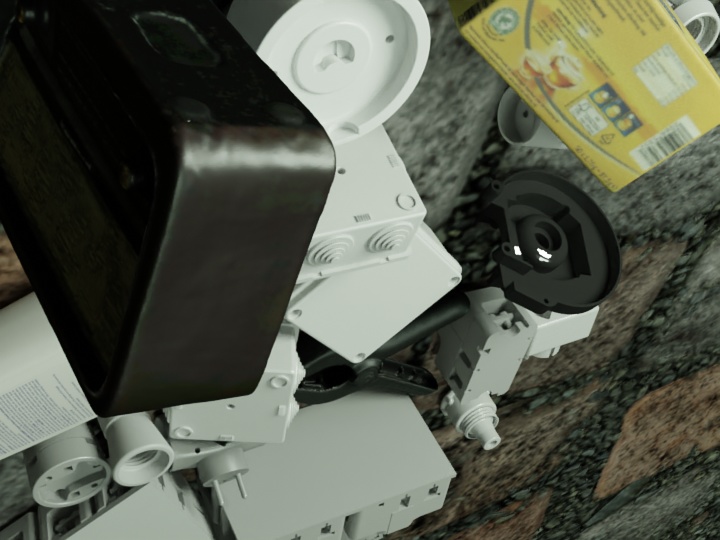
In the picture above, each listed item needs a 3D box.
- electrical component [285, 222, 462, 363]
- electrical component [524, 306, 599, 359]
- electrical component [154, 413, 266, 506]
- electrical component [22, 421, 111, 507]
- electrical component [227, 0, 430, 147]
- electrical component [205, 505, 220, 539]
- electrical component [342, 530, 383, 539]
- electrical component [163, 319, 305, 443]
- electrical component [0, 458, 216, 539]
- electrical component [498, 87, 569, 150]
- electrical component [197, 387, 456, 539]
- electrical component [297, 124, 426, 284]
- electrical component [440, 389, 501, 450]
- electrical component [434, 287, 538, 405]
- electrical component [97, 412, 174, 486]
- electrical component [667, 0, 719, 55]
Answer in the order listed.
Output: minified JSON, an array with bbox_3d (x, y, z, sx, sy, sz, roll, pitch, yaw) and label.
[{"bbox_3d":[0.000,0.000,0.758,0.109,0.056,0.109,-39,143,9],"label":"electrical component"},{"bbox_3d":[0.161,0.050,0.940,0.066,0.047,0.076,-15,140,-22],"label":"electrical component"},{"bbox_3d":[-0.108,0.140,0.821,0.077,0.079,0.043,-12,160,-25],"label":"electrical component"},{"bbox_3d":[-0.211,0.133,0.764,0.055,0.047,0.055,-20,142,-17],"label":"electrical component"},{"bbox_3d":[-0.023,-0.127,0.593,0.108,0.060,0.108,-20,142,-17],"label":"electrical component"},{"bbox_3d":[-0.151,0.229,0.902,0.077,0.065,0.047,9,127,-41],"label":"electrical component"},{"bbox_3d":[-0.022,0.250,1.020,0.081,0.063,0.042,-23,141,-13],"label":"electrical component"},{"bbox_3d":[-0.091,0.079,0.764,0.100,0.048,0.099,4,135,-8],"label":"electrical component"},{"bbox_3d":[-0.202,0.209,0.831,0.150,0.061,0.089,-34,125,2],"label":"electrical component"},{"bbox_3d":[0.141,-0.106,0.751,0.081,0.043,0.043,-1,133,-36],"label":"electrical component"},{"bbox_3d":[-0.031,0.173,0.891,0.186,0.105,0.060,-15,140,-22],"label":"electrical component"},{"bbox_3d":[-0.017,-0.047,0.659,0.100,0.099,0.048,-13,152,-24],"label":"electrical component"},{"bbox_3d":[0.106,0.135,0.983,0.048,0.062,0.048,-20,142,-16],"label":"electrical component"},{"bbox_3d":[0.102,0.059,0.900,0.050,0.055,0.089,-11,139,-27],"label":"electrical component"},{"bbox_3d":[-0.163,0.114,0.762,0.044,0.065,0.044,-20,142,-17],"label":"electrical component"},{"bbox_3d":[0.206,-0.168,0.718,0.066,0.055,0.048,-36,143,4],"label":"electrical component"}]
